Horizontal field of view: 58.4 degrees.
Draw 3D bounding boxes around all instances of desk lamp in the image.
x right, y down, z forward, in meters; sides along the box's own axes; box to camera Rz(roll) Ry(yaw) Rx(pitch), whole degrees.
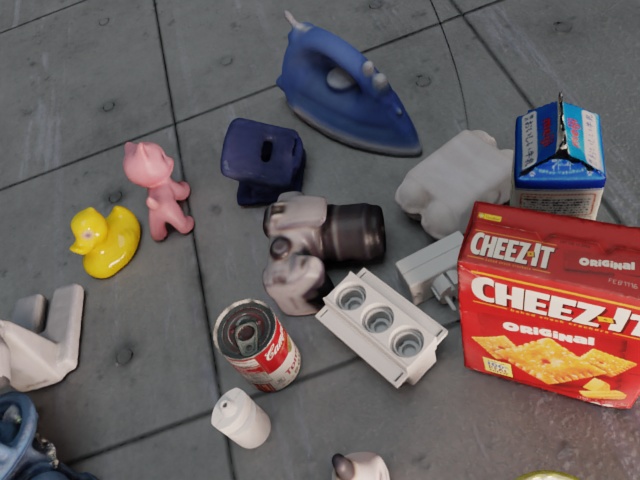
[{"bbox_3d":[-0.381,0.102,0.650,0.118,0.214,0.203,-15,54,6],"label":"desk lamp"}]

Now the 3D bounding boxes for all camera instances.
[{"bbox_3d":[0.006,0.002,0.678,0.136,0.101,0.143,-5,56,13],"label":"camera"}]

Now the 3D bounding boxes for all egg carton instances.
[{"bbox_3d":[0.173,-0.066,0.696,0.150,0.069,0.107,-38,55,-11],"label":"egg carton"}]

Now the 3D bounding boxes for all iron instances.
[{"bbox_3d":[0.040,-0.223,0.796,0.119,0.142,0.257,-42,56,-14],"label":"iron"}]

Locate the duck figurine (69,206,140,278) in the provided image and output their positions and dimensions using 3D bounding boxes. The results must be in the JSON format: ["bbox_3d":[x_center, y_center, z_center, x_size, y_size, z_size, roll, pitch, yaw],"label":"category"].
[{"bbox_3d":[-0.300,-0.011,0.783,0.077,0.086,0.105,12,61,23],"label":"duck figurine"}]

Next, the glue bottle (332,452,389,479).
[{"bbox_3d":[0.033,0.210,0.485,0.037,0.173,0.078,-12,54,8],"label":"glue bottle"}]

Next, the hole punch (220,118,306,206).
[{"bbox_3d":[-0.075,-0.112,0.785,0.101,0.091,0.108,-4,56,14],"label":"hole punch"}]

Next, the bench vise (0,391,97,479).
[{"bbox_3d":[-0.310,0.206,0.556,0.206,0.220,0.121,8,59,21],"label":"bench vise"}]

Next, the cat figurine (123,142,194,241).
[{"bbox_3d":[-0.231,-0.081,0.791,0.067,0.118,0.127,-20,54,2],"label":"cat figurine"}]
